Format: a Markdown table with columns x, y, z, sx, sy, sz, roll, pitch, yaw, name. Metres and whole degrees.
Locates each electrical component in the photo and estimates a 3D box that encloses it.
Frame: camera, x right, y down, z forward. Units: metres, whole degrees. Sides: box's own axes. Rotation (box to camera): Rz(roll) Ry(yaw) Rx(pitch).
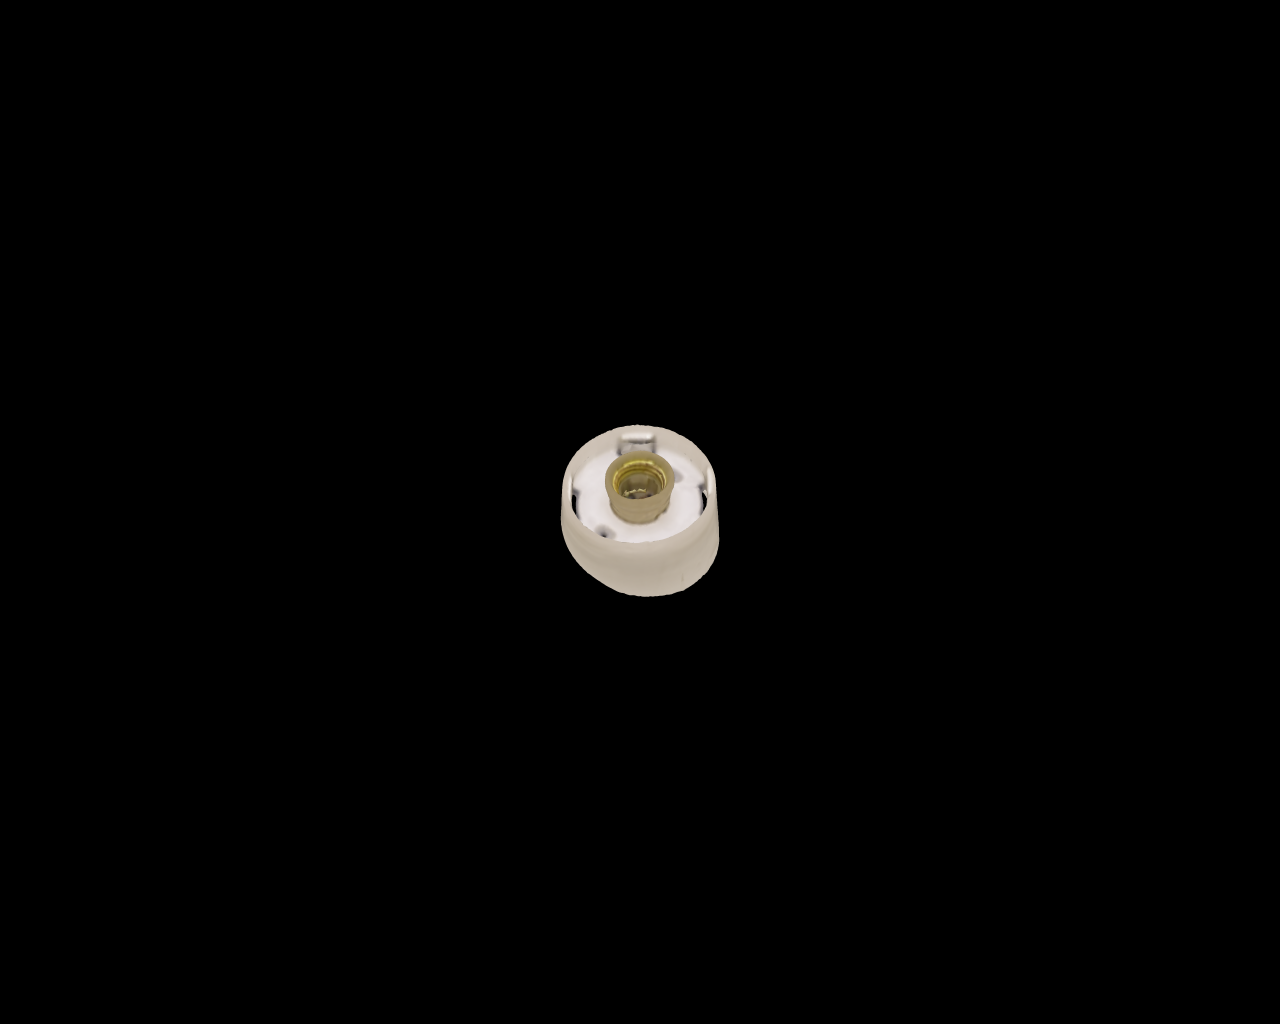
| x | y | z | sx | sy | sz | roll | pitch | yaw | name |
| --- | --- | --- | --- | --- | --- | --- | --- | --- | --- |
| 0.001 | -0.003 | 0.650 | 0.099 | 0.099 | 0.064 | 0 | -36 | 0 | electrical component |
